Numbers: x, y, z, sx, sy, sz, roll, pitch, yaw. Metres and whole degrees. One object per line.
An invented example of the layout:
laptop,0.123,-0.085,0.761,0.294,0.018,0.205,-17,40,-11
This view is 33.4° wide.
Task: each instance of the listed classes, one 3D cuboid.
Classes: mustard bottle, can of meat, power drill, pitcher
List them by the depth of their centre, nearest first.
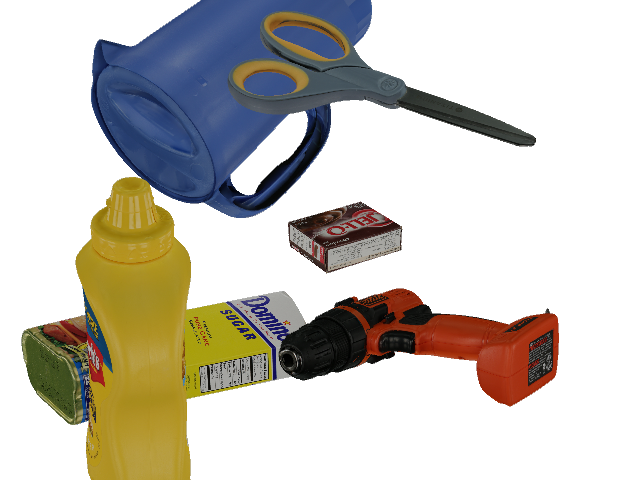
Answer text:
mustard bottle,-0.098,0.054,0.569,0.058,0.192,0.096,-4,33,-15
can of meat,-0.162,0.089,0.787,0.083,0.057,0.102,-14,21,-34
power drill,0.083,0.084,0.861,0.188,0.057,0.184,9,16,35
pitcher,-0.058,-0.144,0.899,0.145,0.149,0.242,25,55,30

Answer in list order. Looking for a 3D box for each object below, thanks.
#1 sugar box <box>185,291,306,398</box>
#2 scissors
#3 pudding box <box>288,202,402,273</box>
sugar box,-0.100,0.100,1.005,0.176,0.048,0.093,-13,33,-16
scissors,0.024,-0.085,0.658,0.096,0.016,0.202,-38,57,-23
pudding box,0.030,-0.005,1.308,0.113,0.039,0.090,-18,30,-27
